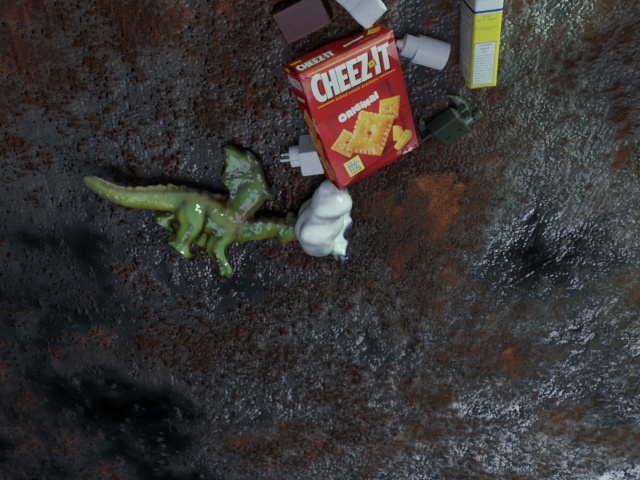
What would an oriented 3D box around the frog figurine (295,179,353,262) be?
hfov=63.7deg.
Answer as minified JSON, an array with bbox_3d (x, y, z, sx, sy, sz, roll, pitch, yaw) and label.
[{"bbox_3d":[0.003,-0.048,0.952,0.123,0.140,0.156,16,155,25],"label":"frog figurine"}]

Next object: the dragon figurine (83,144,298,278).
[{"bbox_3d":[-0.207,-0.081,0.982,0.406,0.124,0.240,34,105,-26],"label":"dragon figurine"}]
